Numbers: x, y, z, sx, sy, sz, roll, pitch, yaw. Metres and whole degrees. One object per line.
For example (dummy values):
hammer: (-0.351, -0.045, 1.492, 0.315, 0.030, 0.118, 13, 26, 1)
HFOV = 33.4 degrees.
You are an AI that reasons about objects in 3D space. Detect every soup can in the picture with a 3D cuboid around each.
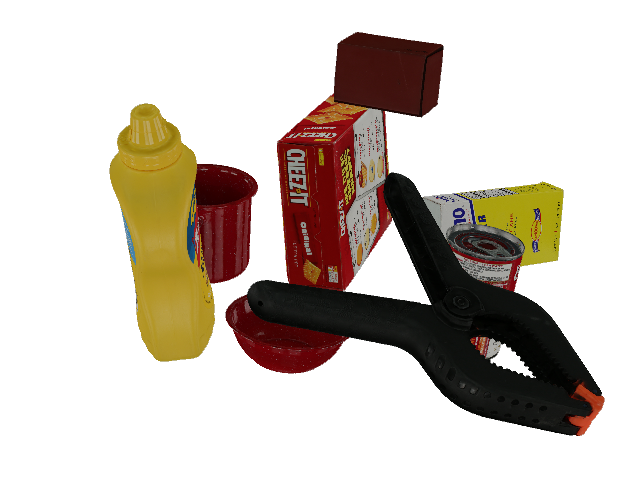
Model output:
soup can: (0.133, 0.045, 0.924, 0.068, 0.102, 0.068, 7, 24, -3)

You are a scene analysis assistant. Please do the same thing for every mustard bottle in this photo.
mustard bottle: (-0.110, -0.012, 0.738, 0.058, 0.192, 0.096, -5, 43, -3)

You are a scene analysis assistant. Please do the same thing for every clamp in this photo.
clamp: (0.070, 0.051, 0.647, 0.210, 0.036, 0.164, 40, 49, 22)

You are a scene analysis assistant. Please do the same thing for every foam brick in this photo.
foam brick: (0.056, -0.137, 0.877, 0.078, 0.051, 0.052, 13, 24, 19)

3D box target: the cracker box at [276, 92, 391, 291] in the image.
cracker box: (0.019, -0.061, 1.182, 0.072, 0.164, 0.213, 2, 22, 18)

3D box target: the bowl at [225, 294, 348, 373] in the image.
bowl: (-0.040, 0.121, 1.342, 0.162, 0.055, 0.162, 5, 23, -2)

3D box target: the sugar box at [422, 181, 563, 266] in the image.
sugar box: (0.202, -0.012, 1.255, 0.175, 0.093, 0.048, -9, 19, -28)

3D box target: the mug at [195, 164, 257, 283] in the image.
mug: (-0.105, -0.008, 0.950, 0.093, 0.081, 0.117, 5, 27, 3)
